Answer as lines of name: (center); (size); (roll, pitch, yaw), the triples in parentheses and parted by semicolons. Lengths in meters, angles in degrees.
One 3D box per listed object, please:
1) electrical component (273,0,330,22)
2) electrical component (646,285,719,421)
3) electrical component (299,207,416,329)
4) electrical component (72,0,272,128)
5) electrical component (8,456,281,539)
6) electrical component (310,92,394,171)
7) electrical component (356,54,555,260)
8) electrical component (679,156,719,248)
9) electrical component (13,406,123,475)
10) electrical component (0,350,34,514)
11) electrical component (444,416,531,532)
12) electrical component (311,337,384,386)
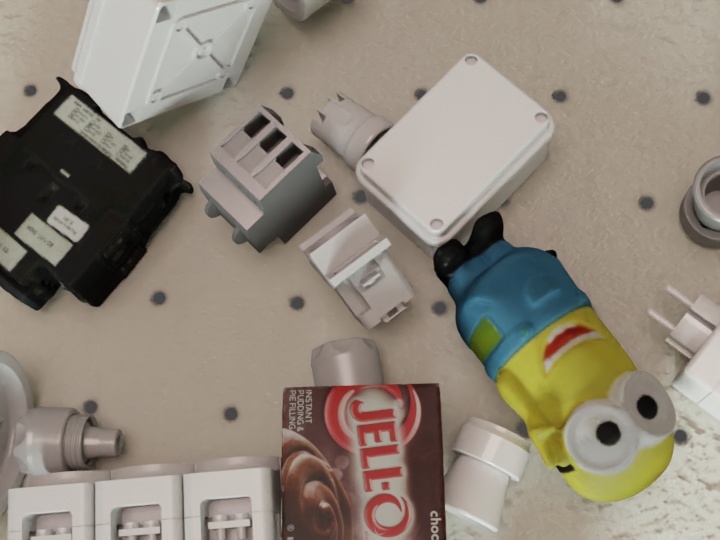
electrical component: (-0.041, -0.229, 0.721); (0.060, 0.108, 0.108); (-33, 73, -10)
electrical component: (0.209, 0.040, 0.644); (0.077, 0.047, 0.065); (38, 81, 15)
electrical component: (0.000, 0.000, 0.667); (0.042, 0.081, 0.063); (-38, 103, -4)
electrical component: (-0.117, -0.157, 0.686); (0.056, 0.108, 0.109); (47, 47, 13)
electrical component: (-0.117, 0.147, 0.628); (0.150, 0.089, 0.061); (-6, 74, 5)
electrical component: (-0.004, -0.091, 0.711); (0.046, 0.040, 0.040); (38, 82, 21)
electrical component: (0.061, -0.072, 0.688); (0.078, 0.057, 0.113); (43, 83, 15)
electrical component: (0.223, -0.041, 0.661); (0.045, 0.055, 0.045); (-2, 74, 6)
electrical component: (-0.181, 0.107, 0.672); (0.062, 0.043, 0.043); (1, 74, 5)
electrical component: (-0.253, 0.099, 0.651); (0.060, 0.108, 0.108); (3, 75, 14)
electrical component: (0.072, 0.121, 0.638); (0.045, 0.045, 0.055); (23, 77, 12)
electrical component: (-0.006, 0.075, 0.661); (0.043, 0.043, 0.062); (-10, 75, 3)
